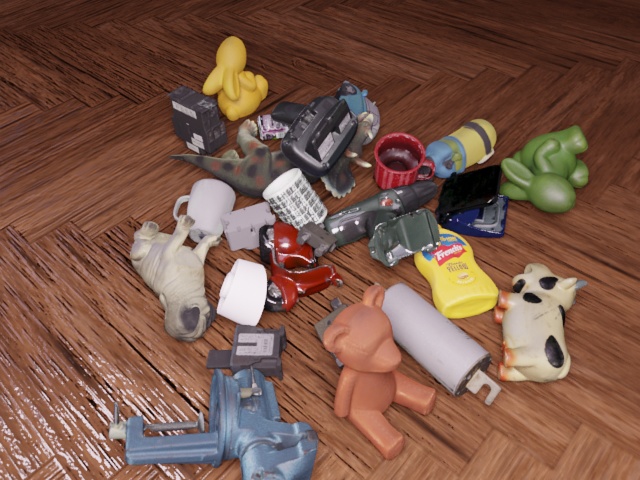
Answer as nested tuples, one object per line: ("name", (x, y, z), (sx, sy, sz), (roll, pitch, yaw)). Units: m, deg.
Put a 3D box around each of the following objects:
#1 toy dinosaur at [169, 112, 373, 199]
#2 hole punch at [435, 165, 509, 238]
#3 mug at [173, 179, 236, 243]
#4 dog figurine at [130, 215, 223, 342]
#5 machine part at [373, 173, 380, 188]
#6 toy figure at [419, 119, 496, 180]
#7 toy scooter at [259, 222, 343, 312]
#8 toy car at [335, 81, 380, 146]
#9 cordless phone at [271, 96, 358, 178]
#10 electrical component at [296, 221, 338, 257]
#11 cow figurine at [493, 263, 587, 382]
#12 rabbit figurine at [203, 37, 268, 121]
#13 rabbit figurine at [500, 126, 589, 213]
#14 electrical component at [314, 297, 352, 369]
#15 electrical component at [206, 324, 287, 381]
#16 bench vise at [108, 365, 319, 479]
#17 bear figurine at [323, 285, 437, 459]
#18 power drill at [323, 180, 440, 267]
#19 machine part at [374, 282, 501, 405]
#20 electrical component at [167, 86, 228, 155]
("toy dinosaur", (-0.087, -0.142, 1.053), (0.405, 0.131, 0.192), (-15, 46, -2))
("hole punch", (0.280, -0.063, 0.974), (0.116, 0.092, 0.142), (-10, 42, 34))
("mug", (-0.218, -0.049, 0.990), (0.110, 0.080, 0.107), (3, 54, 2))
("dog figurine", (-0.250, 0.075, 0.870), (0.172, 0.121, 0.190), (-18, 57, 34))
("machine part", (0.148, -0.157, 1.096), (0.084, 0.039, 0.139), (-4, 49, 8))
("toy figure", (0.275, -0.177, 1.069), (0.180, 0.089, 0.082), (-23, 54, -20))
("toy scooter", (-0.034, 0.040, 0.893), (0.135, 0.075, 0.184), (-4, 47, -4))
("toy car", (0.079, -0.258, 1.158), (0.103, 0.109, 0.162), (6, 53, -15))
("cordless phone", (-0.037, -0.201, 0.981), (0.184, 0.088, 0.146), (20, 66, 34))
("electrical component", (-0.002, -0.003, 0.889), (0.063, 0.021, 0.094), (34, 25, 9))
("cow figurine", (0.323, 0.114, 0.786), (0.127, 0.085, 0.195), (6, 50, 8))
("rabbit figurine", (-0.207, -0.375, 1.242), (0.122, 0.173, 0.162), (16, 45, 14))
("rabbit figurine", (0.412, -0.120, 0.981), (0.159, 0.121, 0.170), (3, 43, 17))
("electrical component", (0.040, 0.138, 0.816), (0.078, 0.045, 0.102), (-42, 48, 4))
("electrical component", (-0.110, 0.166, 0.795), (0.119, 0.047, 0.075), (3, 45, 5))
("bench vise", (-0.132, 0.245, 0.655), (0.241, 0.128, 0.224), (4, 36, -17))
("bear figurine", (0.076, 0.163, 0.680), (0.132, 0.195, 0.120), (30, 52, 28))
("power drill", (0.127, -0.039, 0.911), (0.232, 0.085, 0.207), (-20, 25, -5))
("machine part", (0.158, 0.140, 0.778), (0.079, 0.079, 0.243), (-31, 50, -24))
("electrical component", (-0.259, -0.247, 1.145), (0.115, 0.134, 0.058), (32, 55, 26))
